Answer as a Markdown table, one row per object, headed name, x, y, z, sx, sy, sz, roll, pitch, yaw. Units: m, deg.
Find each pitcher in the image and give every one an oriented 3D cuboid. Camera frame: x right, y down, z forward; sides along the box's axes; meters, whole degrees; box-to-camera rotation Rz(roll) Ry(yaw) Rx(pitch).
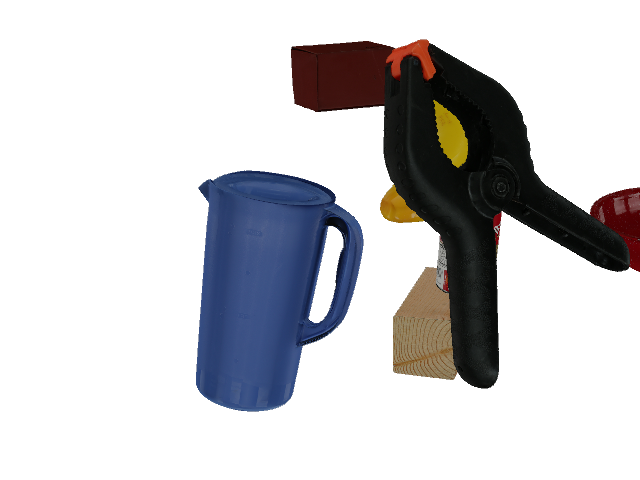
| name | x | y | z | sx | sy | sz | roll | pitch | yaw |
| --- | --- | --- | --- | --- | --- | --- | --- | --- | --- |
| pitcher | -0.056 | 0.055 | 1.131 | 0.144 | 0.243 | 0.149 | 1 | 18 | -25 |

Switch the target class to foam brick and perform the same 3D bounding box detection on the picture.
| name | x | y | z | sx | sy | sz | roll | pitch | yaw |
| --- | --- | --- | --- | --- | --- | --- | --- | --- | --- |
| foam brick | 0.020 | -0.143 | 0.930 | 0.078 | 0.051 | 0.053 | -8 | 19 | -24 |

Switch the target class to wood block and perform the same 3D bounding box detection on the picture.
| name | x | y | z | sx | sy | sz | roll | pitch | yaw |
| --- | --- | --- | --- | --- | --- | --- | --- | --- | --- |
| wood block | 0.174 | 0.116 | 1.557 | 0.091 | 0.090 | 0.205 | 5 | 19 | 17 |

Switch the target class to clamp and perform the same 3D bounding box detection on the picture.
| name | x | y | z | sx | sy | sz | roll | pitch | yaw |
| --- | --- | --- | --- | --- | --- | --- | --- | --- | --- |
| clamp | 0.076 | -0.015 | 0.532 | 0.120 | 0.171 | 0.039 | -46 | 14 | -27 |

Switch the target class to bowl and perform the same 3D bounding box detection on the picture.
| name | x | y | z | sx | sy | sz | roll | pitch | yaw |
| --- | --- | --- | --- | --- | --- | --- | --- | --- | --- |
| bowl | 0.361 | -0.005 | 1.104 | 0.162 | 0.055 | 0.162 | -3 | 23 | 1 |

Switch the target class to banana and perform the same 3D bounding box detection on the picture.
| name | x | y | z | sx | sy | sz | roll | pitch | yaw |
| --- | --- | --- | --- | --- | --- | --- | --- | --- | --- |
| banana | 0.080 | -0.058 | 0.754 | 0.069 | 0.037 | 0.197 | 5 | 30 | 3 |

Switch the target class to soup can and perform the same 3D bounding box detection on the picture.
| name | x | y | z | sx | sy | sz | roll | pitch | yaw |
| --- | --- | --- | --- | --- | --- | --- | --- | --- | --- |
| soup can | 0.167 | 0.006 | 1.209 | 0.068 | 0.102 | 0.068 | 2 | 21 | -1 |
